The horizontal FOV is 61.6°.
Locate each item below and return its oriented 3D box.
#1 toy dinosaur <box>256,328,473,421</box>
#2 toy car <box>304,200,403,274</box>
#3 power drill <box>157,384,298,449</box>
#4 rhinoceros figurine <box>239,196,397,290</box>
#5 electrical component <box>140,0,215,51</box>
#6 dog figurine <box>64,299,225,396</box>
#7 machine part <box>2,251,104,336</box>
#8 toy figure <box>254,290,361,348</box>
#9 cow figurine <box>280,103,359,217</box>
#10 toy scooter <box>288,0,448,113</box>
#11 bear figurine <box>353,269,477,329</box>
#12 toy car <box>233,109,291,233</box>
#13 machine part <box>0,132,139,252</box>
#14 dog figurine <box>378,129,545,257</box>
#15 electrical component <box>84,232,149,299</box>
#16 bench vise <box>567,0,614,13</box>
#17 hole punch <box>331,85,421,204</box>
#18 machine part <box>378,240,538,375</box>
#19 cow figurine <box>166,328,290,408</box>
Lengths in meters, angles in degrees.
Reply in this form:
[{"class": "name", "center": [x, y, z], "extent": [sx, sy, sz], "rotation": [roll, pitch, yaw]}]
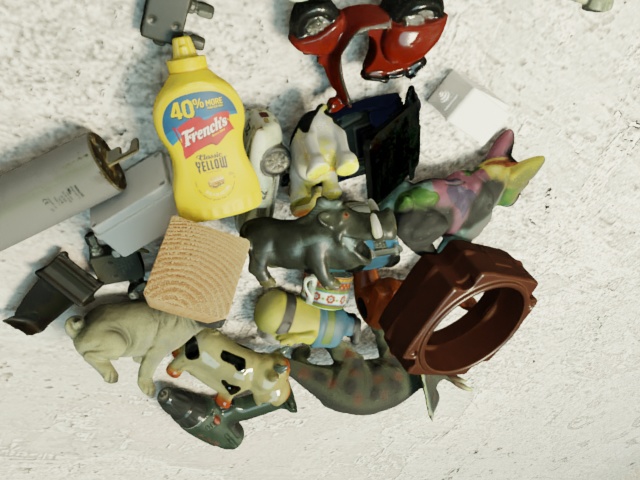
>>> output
[{"class": "toy dinosaur", "center": [0.077, 0.241, 0.942], "extent": [0.405, 0.192, 0.131], "rotation": [-8, 129, -18]}, {"class": "toy car", "center": [0.040, -0.005, 0.766], "extent": [0.109, 0.162, 0.103], "rotation": [-8, 89, -29]}, {"class": "power drill", "center": [-0.154, 0.298, 0.974], "extent": [0.207, 0.086, 0.231], "rotation": [-26, 136, -5]}, {"class": "rhinoceros figurine", "center": [-0.001, -0.002, 0.657], "extent": [0.190, 0.073, 0.112], "rotation": [-5, 112, 9]}, {"class": "electrical component", "center": [-0.159, -0.231, 0.551], "extent": [0.094, 0.021, 0.063], "rotation": [8, 126, -28]}, {"class": "dog figurine", "center": [-0.238, 0.104, 0.771], "extent": [0.190, 0.121, 0.172], "rotation": [-48, 136, 3]}, {"class": "machine part", "center": [-0.358, 0.078, 0.719], "extent": [0.139, 0.039, 0.084], "rotation": [-38, 117, 16]}, {"class": "toy figure", "center": [-0.021, 0.130, 0.878], "extent": [0.180, 0.089, 0.082], "rotation": [6, 164, -21]}, {"class": "cow figurine", "center": [-0.014, -0.094, 0.684], "extent": [0.068, 0.098, 0.167], "rotation": [-10, 162, -20]}, {"class": "toy scooter", "center": [0.055, -0.214, 0.618], "extent": [0.184, 0.075, 0.135], "rotation": [-10, 132, -10]}, {"class": "bear figurine", "center": [0.159, 0.075, 0.882], "extent": [0.196, 0.120, 0.131], "rotation": [-14, 129, -13]}, {"class": "toy car", "center": [-0.081, -0.068, 0.689], "extent": [0.056, 0.074, 0.201], "rotation": [-5, 130, -23]}, {"class": "machine part", "center": [-0.313, -0.052, 0.605], "extent": [0.243, 0.079, 0.079], "rotation": [-25, 134, 1]}, {"class": "dog figurine", "center": [0.211, -0.072, 0.782], "extent": [0.219, 0.109, 0.191], "rotation": [-46, 138, 14]}, {"class": "electrical component", "center": [-0.266, 0.032, 0.721], "extent": [0.078, 0.045, 0.102], "rotation": [-9, 131, -16]}, {"class": "bench vise", "center": [0.342, -0.339, 0.527], "extent": [0.129, 0.241, 0.223], "rotation": [12, 108, -26]}, {"class": "hole punch", "center": [0.071, -0.126, 0.706], "extent": [0.116, 0.092, 0.142], "rotation": [-39, 137, -28]}, {"class": "machine part", "center": [0.206, 0.106, 0.792], "extent": [0.201, 0.087, 0.201], "rotation": [11, 122, -35]}, {"class": "cow figurine", "center": [-0.132, 0.201, 0.864], "extent": [0.195, 0.085, 0.127], "rotation": [34, 109, -10]}]
